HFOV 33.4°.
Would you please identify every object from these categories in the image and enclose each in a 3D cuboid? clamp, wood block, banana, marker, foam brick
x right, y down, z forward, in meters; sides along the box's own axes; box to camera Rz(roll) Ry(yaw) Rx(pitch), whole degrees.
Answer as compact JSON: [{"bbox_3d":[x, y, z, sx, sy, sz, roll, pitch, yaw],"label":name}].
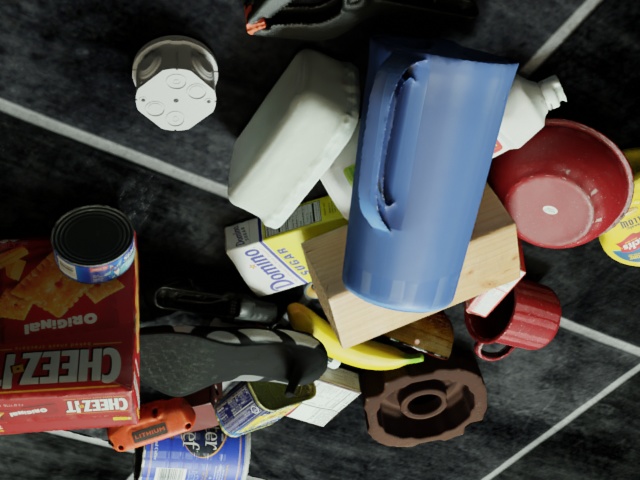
[{"bbox_3d":[-0.091,0.077,1.195,0.120,0.039,0.171,10,178,34],"label":"clamp"},{"bbox_3d":[0.096,0.021,1.123,0.206,0.091,0.090,-21,137,-5],"label":"wood block"},{"bbox_3d":[0.032,0.124,1.326,0.197,0.037,0.070,21,134,-25],"label":"banana"},{"bbox_3d":[-0.017,0.133,1.338,0.020,0.020,0.121,-33,137,25],"label":"marker"},{"bbox_3d":[-0.154,0.193,1.346,0.051,0.078,0.053,-12,138,6],"label":"foam brick"},{"bbox_3d":[0.036,-0.221,0.951,0.210,0.036,0.164,-20,143,17],"label":"clamp"}]

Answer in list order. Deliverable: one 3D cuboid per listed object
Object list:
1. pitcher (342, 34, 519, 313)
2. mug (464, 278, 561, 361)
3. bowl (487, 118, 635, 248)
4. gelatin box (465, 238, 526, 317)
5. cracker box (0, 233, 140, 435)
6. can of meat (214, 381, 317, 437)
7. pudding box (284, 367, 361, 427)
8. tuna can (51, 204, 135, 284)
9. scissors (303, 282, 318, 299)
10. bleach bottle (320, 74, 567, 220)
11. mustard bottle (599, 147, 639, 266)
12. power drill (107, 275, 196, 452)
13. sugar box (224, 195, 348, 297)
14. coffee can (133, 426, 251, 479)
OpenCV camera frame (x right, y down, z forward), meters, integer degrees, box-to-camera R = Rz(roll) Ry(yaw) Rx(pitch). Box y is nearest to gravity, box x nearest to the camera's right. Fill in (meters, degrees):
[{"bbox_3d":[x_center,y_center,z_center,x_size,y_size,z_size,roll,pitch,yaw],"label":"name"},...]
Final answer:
[{"bbox_3d":[0.085,-0.060,0.968,0.149,0.145,0.243,5,107,-16],"label":"pitcher"},{"bbox_3d":[0.229,0.096,1.284,0.081,0.093,0.117,15,110,-30],"label":"mug"},{"bbox_3d":[0.243,-0.045,1.116,0.162,0.055,0.162,12,131,14],"label":"bowl"},{"bbox_3d":[0.198,0.034,1.227,0.030,0.073,0.089,20,132,-17],"label":"gelatin box"},{"bbox_3d":[-0.272,0.091,1.113,0.164,0.213,0.072,-4,138,-5],"label":"cracker box"},{"bbox_3d":[-0.069,0.195,1.308,0.101,0.057,0.084,-9,155,-48],"label":"can of meat"},{"bbox_3d":[-0.016,0.197,1.400,0.113,0.039,0.090,21,129,-30],"label":"pudding box"},{"bbox_3d":[-0.237,0.005,1.120,0.086,0.086,0.034,-2,139,-7],"label":"tuna can"},{"bbox_3d":[0.054,0.022,1.233,0.096,0.016,0.202,13,134,-29],"label":"scissors"},{"bbox_3d":[0.121,-0.108,1.071,0.251,0.068,0.102,-22,135,12],"label":"bleach bottle"},{"bbox_3d":[0.359,-0.021,1.204,0.096,0.058,0.191,-24,136,18],"label":"mustard bottle"},{"bbox_3d":[-0.210,0.143,1.250,0.184,0.057,0.187,-18,108,2],"label":"power drill"},{"bbox_3d":[-0.008,0.002,1.182,0.176,0.048,0.093,-19,137,11],"label":"sugar box"},{"bbox_3d":[-0.171,0.278,1.416,0.140,0.103,0.103,6,136,-15],"label":"coffee can"}]
